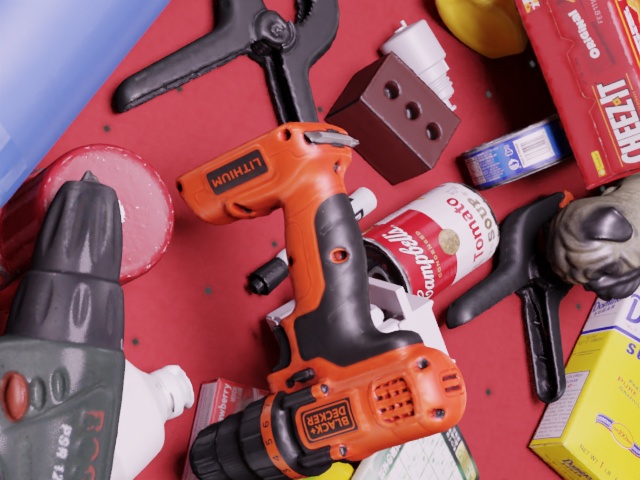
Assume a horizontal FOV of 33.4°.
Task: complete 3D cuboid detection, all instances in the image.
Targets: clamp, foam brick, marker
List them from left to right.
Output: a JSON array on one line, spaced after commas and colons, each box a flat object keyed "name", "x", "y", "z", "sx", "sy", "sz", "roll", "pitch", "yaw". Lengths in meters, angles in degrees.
[{"name": "clamp", "x": -0.047, "y": -0.140, "z": 0.743, "sx": 0.164, "sy": 0.036, "sz": 0.210, "roll": 20, "pitch": 69, "yaw": -25}, {"name": "marker", "x": -0.005, "y": 0.001, "z": 0.746, "sx": 0.121, "sy": 0.020, "sz": 0.020, "roll": -39, "pitch": 100, "yaw": -32}, {"name": "foam brick", "x": 0.054, "y": -0.088, "z": 0.784, "sx": 0.078, "sy": 0.051, "sz": 0.053, "roll": 42, "pitch": 61, "yaw": -17}, {"name": "clamp", "x": 0.156, "y": 0.028, "z": 0.828, "sx": 0.120, "sy": 0.039, "sz": 0.171, "roll": 33, "pitch": 57, "yaw": -31}]

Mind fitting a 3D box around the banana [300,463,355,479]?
[{"name": "banana", "x": 0.023, "y": 0.205, "z": 0.691, "sx": 0.069, "sy": 0.037, "sz": 0.198, "roll": -52, "pitch": 124, "yaw": -49}]

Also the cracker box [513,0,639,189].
[{"name": "cracker box", "x": 0.227, "y": -0.144, "z": 0.836, "sx": 0.164, "sy": 0.072, "sz": 0.213, "roll": 67, "pitch": 25, "yaw": -5}]

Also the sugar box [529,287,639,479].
[{"name": "sugar box", "x": 0.243, "y": 0.120, "z": 0.857, "sx": 0.093, "sy": 0.048, "sz": 0.176, "roll": 42, "pitch": 62, "yaw": -17}]

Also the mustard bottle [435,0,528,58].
[{"name": "mustard bottle", "x": 0.149, "y": -0.252, "z": 0.876, "sx": 0.096, "sy": 0.058, "sz": 0.191, "roll": 35, "pitch": 61, "yaw": -39}]

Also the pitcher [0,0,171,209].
[{"name": "pitcher", "x": -0.175, "y": -0.143, "z": 0.621, "sx": 0.145, "sy": 0.149, "sz": 0.242, "roll": 46, "pitch": 62, "yaw": -32}]

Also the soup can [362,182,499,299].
[{"name": "soup can", "x": 0.072, "y": 0.008, "z": 0.764, "sx": 0.102, "sy": 0.069, "sz": 0.068, "roll": -31, "pitch": 96, "yaw": -34}]

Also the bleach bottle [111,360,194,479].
[{"name": "bleach bottle", "x": -0.184, "y": 0.114, "z": 0.584, "sx": 0.250, "sy": 0.068, "sz": 0.102, "roll": -19, "pitch": 91, "yaw": -36}]

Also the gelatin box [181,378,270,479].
[{"name": "gelatin box", "x": -0.047, "y": 0.140, "z": 0.681, "sx": 0.073, "sy": 0.030, "sz": 0.089, "roll": 20, "pitch": 68, "yaw": -26}]

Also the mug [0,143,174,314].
[{"name": "mug", "x": -0.145, "y": -0.001, "z": 0.622, "sx": 0.093, "sy": 0.082, "sz": 0.117, "roll": 52, "pitch": 58, "yaw": -11}]

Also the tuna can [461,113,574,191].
[{"name": "tuna can", "x": 0.154, "y": -0.068, "z": 0.822, "sx": 0.086, "sy": 0.086, "sz": 0.034, "roll": -24, "pitch": 93, "yaw": -34}]

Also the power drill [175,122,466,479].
[{"name": "power drill", "x": -0.021, "y": 0.041, "z": 0.607, "sx": 0.057, "sy": 0.185, "sz": 0.188, "roll": -3, "pitch": 73, "yaw": -57}]
